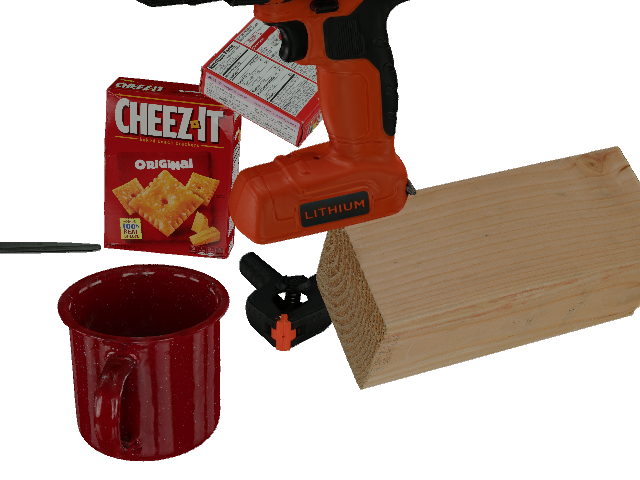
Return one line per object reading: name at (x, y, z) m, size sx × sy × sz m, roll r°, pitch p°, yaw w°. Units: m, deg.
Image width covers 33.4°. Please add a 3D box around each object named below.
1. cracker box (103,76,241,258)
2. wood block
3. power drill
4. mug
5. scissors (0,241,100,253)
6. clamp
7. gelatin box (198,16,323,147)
cracker box at (-0.188, -0.089, 1.357) m, size 0.164 × 0.214 × 0.072 m, roll 6°, pitch 22°, yaw 2°
wood block at (0.112, 0.017, 0.701) m, size 0.205 × 0.091 × 0.090 m, roll -13°, pitch -30°, yaw -18°
power drill at (-0.015, -0.091, 0.574) m, size 0.184 × 0.188 × 0.057 m, roll -12°, pitch 37°, yaw -17°
mug at (-0.099, 0.074, 0.587) m, size 0.093 × 0.081 × 0.117 m, roll 4°, pitch 24°, yaw 5°
scissors at (-0.291, 0.013, 0.874) m, size 0.202 × 0.016 × 0.096 m, roll 6°, pitch 23°, yaw 5°
clamp at (-0.033, 0.048, 0.966) m, size 0.120 × 0.039 × 0.171 m, roll 0°, pitch 18°, yaw 15°
gelatin box at (-0.033, -0.118, 0.781) m, size 0.089 × 0.073 × 0.030 m, roll 29°, pitch -36°, yaw 12°
